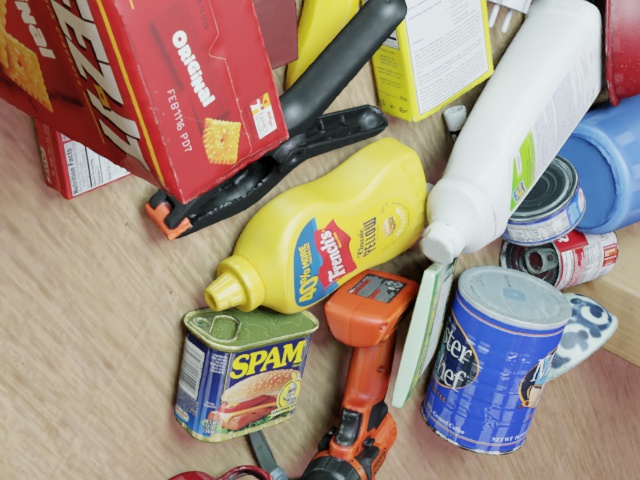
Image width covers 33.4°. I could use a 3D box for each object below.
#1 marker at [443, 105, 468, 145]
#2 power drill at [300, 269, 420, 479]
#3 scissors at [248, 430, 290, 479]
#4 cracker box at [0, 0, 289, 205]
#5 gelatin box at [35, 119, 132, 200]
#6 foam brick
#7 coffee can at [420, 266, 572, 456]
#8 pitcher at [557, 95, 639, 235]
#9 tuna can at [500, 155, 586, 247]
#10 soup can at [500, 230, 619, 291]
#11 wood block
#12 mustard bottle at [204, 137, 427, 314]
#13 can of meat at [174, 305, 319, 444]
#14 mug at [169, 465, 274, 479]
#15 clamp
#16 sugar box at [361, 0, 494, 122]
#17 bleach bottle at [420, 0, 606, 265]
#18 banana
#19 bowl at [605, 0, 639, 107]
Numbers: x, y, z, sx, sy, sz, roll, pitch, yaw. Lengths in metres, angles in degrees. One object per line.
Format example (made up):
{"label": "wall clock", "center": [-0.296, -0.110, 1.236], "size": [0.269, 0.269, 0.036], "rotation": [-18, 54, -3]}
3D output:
{"label": "marker", "center": [0.130, -0.055, 0.899], "size": [0.020, 0.020, 0.121], "rotation": [-34, 116, -27]}
{"label": "power drill", "center": [0.025, 0.129, 0.853], "size": [0.184, 0.057, 0.188], "rotation": [-42, 145, -63]}
{"label": "scissors", "center": [-0.024, 0.200, 0.916], "size": [0.096, 0.016, 0.202], "rotation": [-26, 128, -35]}
{"label": "cracker box", "center": [-0.123, -0.127, 0.486], "size": [0.072, 0.214, 0.164], "rotation": [-37, 133, -25]}
{"label": "gelatin box", "center": [-0.129, -0.075, 0.649], "size": [0.089, 0.030, 0.073], "rotation": [-26, 130, -33]}
{"label": "foam brick", "center": [-0.059, -0.133, 0.669], "size": [0.078, 0.053, 0.051], "rotation": [-26, 128, -33]}
{"label": "coffee can", "center": [0.158, 0.108, 0.970], "size": [0.102, 0.103, 0.140], "rotation": [-10, 123, -41]}
{"label": "pitcher", "center": [0.331, -0.096, 1.013], "size": [0.242, 0.145, 0.149], "rotation": [-22, 122, -32]}
{"label": "tuna can", "center": [0.189, -0.037, 0.941], "size": [0.086, 0.086, 0.033], "rotation": [-45, 135, -18]}
{"label": "soup can", "center": [0.232, 0.013, 1.025], "size": [0.102, 0.069, 0.068], "rotation": [-12, 120, -41]}
{"label": "wood block", "center": [0.348, 0.076, 1.070], "size": [0.090, 0.206, 0.090], "rotation": [-28, 129, -31]}
{"label": "mustard bottle", "center": [-0.005, 0.001, 0.792], "size": [0.191, 0.058, 0.096], "rotation": [-29, 138, -30]}
{"label": "can of meat", "center": [-0.057, 0.096, 0.796], "size": [0.101, 0.058, 0.084], "rotation": [-9, 120, -42]}
{"label": "mug", "center": [-0.081, 0.222, 0.822], "size": [0.117, 0.082, 0.093], "rotation": [-49, 137, -13]}
{"label": "clamp", "center": [-0.024, -0.067, 0.731], "size": [0.210, 0.036, 0.164], "rotation": [-39, 162, -8]}
{"label": "sugar box", "center": [0.075, -0.184, 0.779], "size": [0.093, 0.048, 0.176], "rotation": [-35, 129, -28]}
{"label": "bleach bottle", "center": [0.149, -0.082, 0.847], "size": [0.250, 0.068, 0.102], "rotation": [-52, 141, -31]}
{"label": "banana", "center": [-0.002, -0.191, 0.710], "size": [0.069, 0.037, 0.198], "rotation": [-15, 122, -12]}
{"label": "bowl", "center": [0.283, -0.195, 0.918], "size": [0.162, 0.055, 0.162], "rotation": [4, 90, -67]}
